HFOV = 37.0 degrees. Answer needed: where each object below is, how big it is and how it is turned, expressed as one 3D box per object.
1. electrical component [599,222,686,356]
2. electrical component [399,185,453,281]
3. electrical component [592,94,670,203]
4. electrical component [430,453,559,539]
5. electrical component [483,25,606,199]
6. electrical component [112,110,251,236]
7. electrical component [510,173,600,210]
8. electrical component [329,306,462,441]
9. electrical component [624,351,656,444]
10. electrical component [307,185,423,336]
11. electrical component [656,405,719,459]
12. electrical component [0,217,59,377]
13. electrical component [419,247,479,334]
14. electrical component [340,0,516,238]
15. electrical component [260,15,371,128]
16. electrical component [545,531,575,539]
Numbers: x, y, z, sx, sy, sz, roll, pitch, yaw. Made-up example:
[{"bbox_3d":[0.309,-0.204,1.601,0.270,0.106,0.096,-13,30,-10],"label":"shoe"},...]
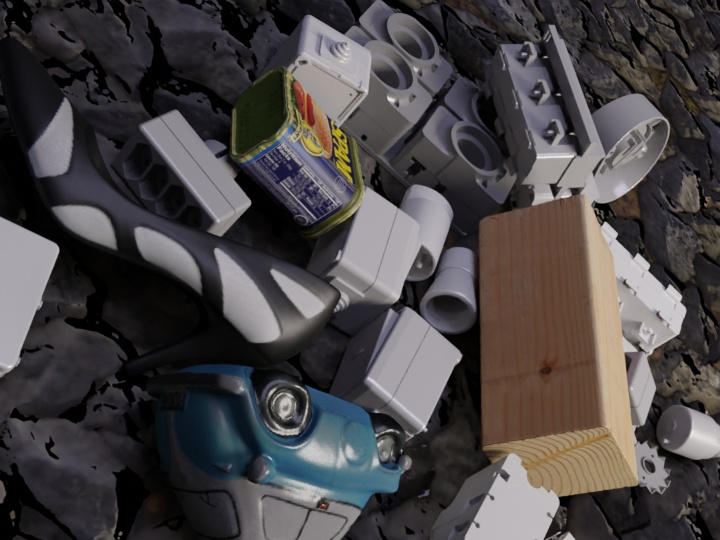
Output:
[{"bbox_3d":[0.220,0.018,0.937,0.121,0.063,0.078,43,43,-6],"label":"electrical component"},{"bbox_3d":[0.048,-0.034,0.848,0.043,0.043,0.081,36,44,-13],"label":"electrical component"},{"bbox_3d":[0.252,-0.120,1.042,0.099,0.099,0.064,-8,60,-43],"label":"electrical component"},{"bbox_3d":[0.085,0.176,0.717,0.050,0.056,0.089,45,42,-4],"label":"electrical component"},{"bbox_3d":[0.149,-0.130,0.892,0.063,0.078,0.121,-3,61,-16],"label":"electrical component"},{"bbox_3d":[-0.110,-0.066,0.738,0.083,0.047,0.076,51,42,2],"label":"electrical component"},{"bbox_3d":[0.171,-0.069,0.957,0.064,0.081,0.042,-1,59,-14],"label":"electrical component"},{"bbox_3d":[0.016,0.079,0.726,0.061,0.062,0.096,41,43,-8],"label":"electrical component"},{"bbox_3d":[0.201,0.110,0.860,0.047,0.066,0.076,-54,128,-47],"label":"electrical component"},{"bbox_3d":[0.000,0.000,0.770,0.061,0.062,0.096,34,44,-16],"label":"electrical component"},{"bbox_3d":[0.291,0.143,0.922,0.078,0.040,0.040,22,49,-28],"label":"electrical component"},{"bbox_3d":[-0.225,0.012,0.586,0.100,0.048,0.099,28,46,-21],"label":"electrical component"},{"bbox_3d":[0.074,0.013,0.838,0.044,0.044,0.065,37,39,-13],"label":"electrical component"},{"bbox_3d":[0.054,-0.132,0.911,0.186,0.060,0.105,42,43,-8],"label":"electrical component"},{"bbox_3d":[-0.035,-0.146,0.822,0.062,0.096,0.061,27,43,-22],"label":"electrical component"},{"bbox_3d":[0.143,0.221,0.744,0.063,0.042,0.081,50,42,6],"label":"electrical component"}]
